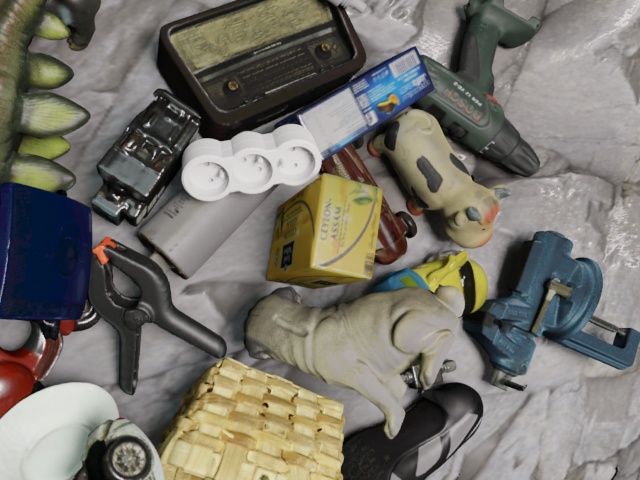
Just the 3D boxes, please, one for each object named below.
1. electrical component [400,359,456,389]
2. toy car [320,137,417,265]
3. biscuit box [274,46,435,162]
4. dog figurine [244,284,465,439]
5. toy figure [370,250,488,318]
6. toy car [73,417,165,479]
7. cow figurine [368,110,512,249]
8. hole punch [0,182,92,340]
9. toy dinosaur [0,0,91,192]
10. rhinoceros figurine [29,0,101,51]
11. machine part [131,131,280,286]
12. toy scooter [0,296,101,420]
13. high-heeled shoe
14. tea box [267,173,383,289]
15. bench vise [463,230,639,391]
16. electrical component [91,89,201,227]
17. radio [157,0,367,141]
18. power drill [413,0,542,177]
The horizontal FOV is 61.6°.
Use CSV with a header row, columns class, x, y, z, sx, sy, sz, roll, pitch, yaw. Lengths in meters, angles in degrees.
class,x,y,z,sx,sy,sz,roll,pitch,yaw
electrical component,0.130,0.154,0.687,0.094,0.021,0.063,-8,84,-19
toy car,0.048,-0.061,0.678,0.089,0.053,0.202,-30,93,-18
biscuit box,0.045,-0.159,0.637,0.203,0.063,0.059,-36,106,-27
dog figurine,0.029,0.082,0.555,0.191,0.121,0.172,32,92,5
toy figure,0.127,0.072,0.670,0.180,0.082,0.089,-23,102,-25
toy car,-0.146,0.244,0.437,0.056,0.073,0.202,2,54,-51
cow figurine,0.155,-0.076,0.676,0.085,0.127,0.195,-33,91,-17
hole punch,-0.243,0.014,0.456,0.115,0.092,0.142,12,74,-54
toy dinosaur,-0.330,-0.101,0.493,0.198,0.105,0.471,24,97,-39
rhinoceros figurine,-0.323,-0.240,0.547,0.190,0.112,0.073,-15,89,-28
machine part,-0.119,-0.041,0.603,0.079,0.079,0.243,45,71,-8
toy scooter,-0.301,0.096,0.504,0.135,0.075,0.184,47,61,-43
high-heeled shoe,0.103,0.274,0.652,0.145,0.086,0.248,38,89,-41
tea box,-0.001,-0.002,0.588,0.068,0.169,0.098,13,76,-18
bench vise,0.323,0.114,0.708,0.241,0.129,0.223,24,72,-6
electrical component,-0.186,-0.078,0.567,0.058,0.115,0.134,33,71,-9
radio,-0.065,-0.218,0.650,0.230,0.073,0.131,-30,92,-21
power drill,0.239,-0.222,0.759,0.232,0.086,0.207,26,82,-11
